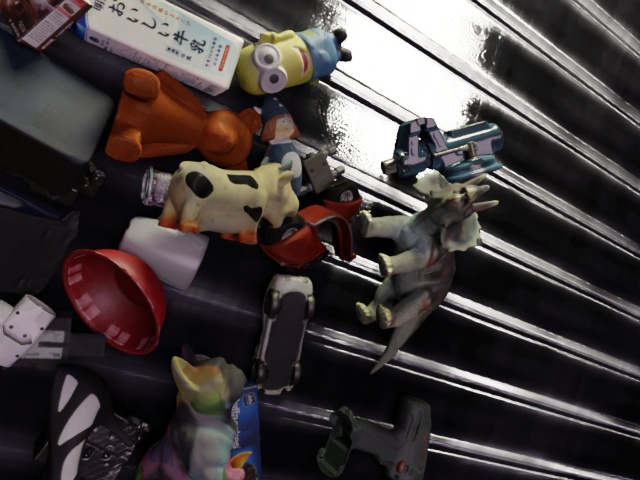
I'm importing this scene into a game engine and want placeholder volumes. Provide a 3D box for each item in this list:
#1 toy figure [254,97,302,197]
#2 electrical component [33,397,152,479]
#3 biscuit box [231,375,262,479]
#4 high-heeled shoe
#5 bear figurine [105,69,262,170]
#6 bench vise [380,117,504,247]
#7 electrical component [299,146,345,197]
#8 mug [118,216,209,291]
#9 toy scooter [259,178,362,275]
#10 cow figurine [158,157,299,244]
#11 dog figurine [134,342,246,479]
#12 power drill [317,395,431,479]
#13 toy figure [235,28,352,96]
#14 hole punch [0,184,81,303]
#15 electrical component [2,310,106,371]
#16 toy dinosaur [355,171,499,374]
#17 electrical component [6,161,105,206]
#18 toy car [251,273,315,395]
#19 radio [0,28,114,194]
[{"bbox_3d":[-0.059,-0.140,0.813,0.064,0.058,0.154,-28,113,-67],"label":"toy figure"},{"bbox_3d":[-0.316,0.277,0.733,0.115,0.058,0.134,37,79,-23],"label":"electrical component"},{"bbox_3d":[-0.128,0.313,0.827,0.063,0.059,0.202,-5,98,-25],"label":"biscuit box"},{"bbox_3d":[-0.344,0.274,0.646,0.249,0.086,0.145,-46,108,-19],"label":"high-heeled shoe"},{"bbox_3d":[-0.172,-0.145,0.720,0.196,0.132,0.120,19,103,-21],"label":"bear figurine"},{"bbox_3d":[0.221,-0.097,0.921,0.224,0.129,0.240,-18,99,-20],"label":"bench vise"},{"bbox_3d":[-0.005,-0.109,0.860,0.094,0.021,0.063,-31,108,-19],"label":"electrical component"},{"bbox_3d":[-0.215,0.002,0.743,0.107,0.081,0.109,24,62,-19],"label":"mug"},{"bbox_3d":[-0.002,-0.003,0.846,0.184,0.075,0.135,-31,120,-17],"label":"toy scooter"},{"bbox_3d":[-0.110,-0.060,0.727,0.195,0.086,0.127,9,94,-43],"label":"cow figurine"},{"bbox_3d":[-0.184,0.257,0.730,0.192,0.108,0.219,-14,93,0],"label":"dog figurine"},{"bbox_3d":[0.102,0.381,0.936,0.207,0.086,0.232,19,86,-23],"label":"power drill"},{"bbox_3d":[-0.040,-0.262,0.795,0.180,0.089,0.082,-29,93,-30],"label":"toy figure"},{"bbox_3d":[-0.381,-0.001,0.656,0.115,0.092,0.142,25,97,-54],"label":"hole punch"},{"bbox_3d":[-0.347,0.130,0.706,0.119,0.048,0.074,3,95,-26],"label":"electrical component"},{"bbox_3d":[0.162,0.049,0.867,0.192,0.131,0.404,-14,134,-16],"label":"toy dinosaur"},{"bbox_3d":[-0.331,-0.086,0.682,0.102,0.078,0.045,28,107,-20],"label":"electrical component"},{"bbox_3d":[-0.059,0.148,0.834,0.073,0.056,0.201,6,106,-21],"label":"toy car"},{"bbox_3d":[-0.367,-0.166,0.618,0.229,0.073,0.131,32,43,-26],"label":"radio"}]
